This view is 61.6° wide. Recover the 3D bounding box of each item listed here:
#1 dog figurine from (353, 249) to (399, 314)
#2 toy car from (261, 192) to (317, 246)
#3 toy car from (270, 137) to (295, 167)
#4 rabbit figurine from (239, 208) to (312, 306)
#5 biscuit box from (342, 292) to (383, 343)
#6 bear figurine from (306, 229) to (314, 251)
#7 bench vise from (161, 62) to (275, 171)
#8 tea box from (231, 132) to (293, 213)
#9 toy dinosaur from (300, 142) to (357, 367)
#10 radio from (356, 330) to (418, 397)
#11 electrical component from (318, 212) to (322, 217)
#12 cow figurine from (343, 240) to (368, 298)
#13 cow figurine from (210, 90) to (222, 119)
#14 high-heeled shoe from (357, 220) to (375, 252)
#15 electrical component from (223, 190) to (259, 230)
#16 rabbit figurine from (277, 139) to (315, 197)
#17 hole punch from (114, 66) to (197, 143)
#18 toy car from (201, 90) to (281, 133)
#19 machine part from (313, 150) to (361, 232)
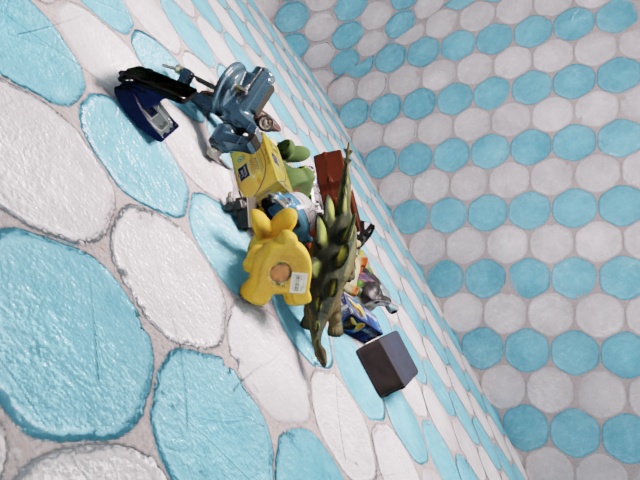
[{"bbox_3d":[0.111,0.117,1.473,0.191,0.108,0.219,37,22,-50],"label":"dog figurine"},{"bbox_3d":[-0.059,-0.049,1.129,0.109,0.103,0.161,42,-24,23],"label":"toy car"},{"bbox_3d":[-0.094,-0.173,1.408,0.201,0.073,0.056,59,37,-1],"label":"toy car"},{"bbox_3d":[-0.091,0.025,0.941,0.173,0.122,0.162,-148,-125,-70],"label":"rabbit figurine"},{"bbox_3d":[0.084,0.193,1.302,0.202,0.063,0.059,39,26,-53],"label":"biscuit box"},{"bbox_3d":[-0.007,-0.004,1.277,0.196,0.132,0.120,-55,133,-70],"label":"bear figurine"},{"bbox_3d":[-0.213,-0.283,1.117,0.241,0.223,0.129,30,6,9],"label":"bench vise"},{"bbox_3d":[-0.130,-0.147,1.195,0.068,0.098,0.170,42,20,-49],"label":"tea box"},{"bbox_3d":[0.028,0.019,1.057,0.198,0.105,0.471,97,0,-55],"label":"toy dinosaur"},{"bbox_3d":[0.176,0.309,1.362,0.131,0.073,0.229,63,16,12],"label":"radio"},{"bbox_3d":[-0.002,-0.016,1.448,0.119,0.048,0.075,92,-22,-65],"label":"electrical component"},{"bbox_3d":[0.051,0.053,1.345,0.127,0.085,0.195,24,55,-6],"label":"cow figurine"},{"bbox_3d":[-0.226,-0.354,1.354,0.098,0.068,0.167,56,17,-33],"label":"cow figurine"},{"bbox_3d":[0.104,0.036,1.476,0.249,0.145,0.086,-103,-169,-46],"label":"high-heeled shoe"},{"bbox_3d":[-0.152,-0.060,1.063,0.102,0.045,0.078,-33,120,-73],"label":"electrical component"},{"bbox_3d":[-0.100,-0.169,1.291,0.170,0.159,0.121,49,18,27],"label":"rabbit figurine"},{"bbox_3d":[-0.284,-0.234,0.913,0.116,0.092,0.142,25,25,-9],"label":"hole punch"},{"bbox_3d":[-0.182,-0.292,1.223,0.202,0.053,0.089,19,7,-4],"label":"toy car"},{"bbox_3d":[0.049,-0.124,1.448,0.201,0.087,0.200,-97,172,-47],"label":"machine part"}]
